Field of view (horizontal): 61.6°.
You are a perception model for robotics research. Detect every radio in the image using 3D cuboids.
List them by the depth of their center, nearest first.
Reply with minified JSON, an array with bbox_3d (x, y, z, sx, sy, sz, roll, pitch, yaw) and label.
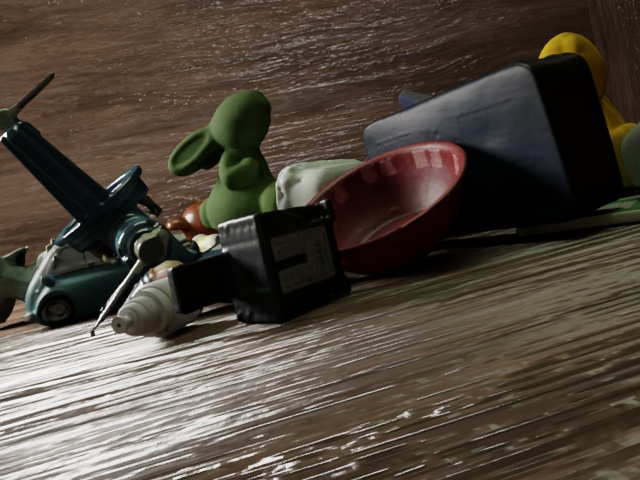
[{"bbox_3d":[0.142,-0.076,0.502,0.073,0.131,0.230,-20,6,-32],"label":"radio"}]

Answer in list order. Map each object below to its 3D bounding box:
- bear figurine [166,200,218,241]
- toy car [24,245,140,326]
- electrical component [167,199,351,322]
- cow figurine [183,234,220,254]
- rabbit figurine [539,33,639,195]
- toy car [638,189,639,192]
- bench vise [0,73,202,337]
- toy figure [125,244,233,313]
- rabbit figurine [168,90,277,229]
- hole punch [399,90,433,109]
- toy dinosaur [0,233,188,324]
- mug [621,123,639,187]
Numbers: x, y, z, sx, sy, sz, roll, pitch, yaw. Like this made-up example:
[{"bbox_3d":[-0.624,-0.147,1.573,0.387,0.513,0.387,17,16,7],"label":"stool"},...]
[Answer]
[{"bbox_3d":[-0.119,-0.012,0.815,0.196,0.132,0.120,-18,1,15],"label":"bear figurine"},{"bbox_3d":[-0.292,0.044,0.677,0.162,0.102,0.109,-16,5,-16],"label":"toy car"},{"bbox_3d":[-0.039,0.017,0.363,0.048,0.074,0.119,-11,0,44],"label":"electrical component"},{"bbox_3d":[-0.124,0.026,0.668,0.167,0.068,0.098,-16,10,-33],"label":"cow figurine"},{"bbox_3d":[0.271,-0.123,0.551,0.122,0.173,0.162,-12,-8,36],"label":"rabbit figurine"},{"bbox_3d":[0.358,-0.079,0.643,0.089,0.053,0.202,-9,6,-21],"label":"toy car"},{"bbox_3d":[-0.231,-0.036,0.545,0.129,0.240,0.224,-43,23,-3],"label":"bench vise"},{"bbox_3d":[-0.097,0.036,0.466,0.154,0.058,0.064,-14,-37,-2],"label":"toy figure"},{"bbox_3d":[-0.102,-0.102,0.690,0.159,0.170,0.121,1,10,17],"label":"rabbit figurine"},{"bbox_3d":[0.149,-0.129,0.726,0.116,0.092,0.142,24,-16,40],"label":"hole punch"},{"bbox_3d":[-0.360,0.049,0.842,0.405,0.131,0.192,-7,-1,-41],"label":"toy dinosaur"},{"bbox_3d":[0.296,-0.080,0.409,0.109,0.080,0.107,-20,-2,-15],"label":"mug"}]
